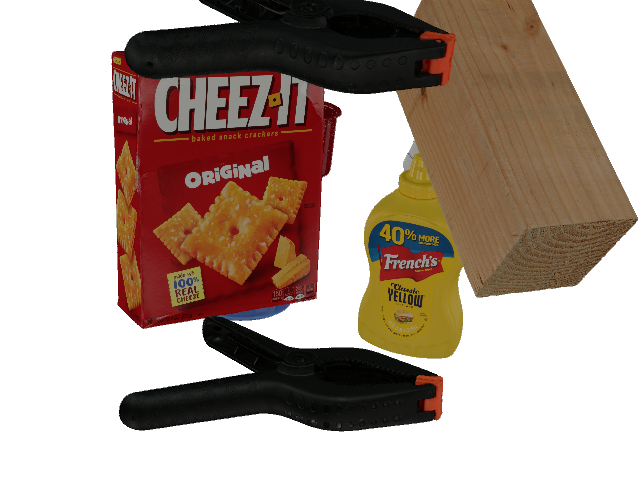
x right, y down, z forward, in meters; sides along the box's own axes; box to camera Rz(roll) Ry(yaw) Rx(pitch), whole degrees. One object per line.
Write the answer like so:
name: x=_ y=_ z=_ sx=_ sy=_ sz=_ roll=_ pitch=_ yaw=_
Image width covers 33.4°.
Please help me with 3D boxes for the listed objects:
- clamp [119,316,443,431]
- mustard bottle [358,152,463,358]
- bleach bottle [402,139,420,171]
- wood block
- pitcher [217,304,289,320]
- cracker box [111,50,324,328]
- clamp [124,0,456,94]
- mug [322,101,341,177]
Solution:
clamp: x=-0.018 y=0.095 z=0.756 sx=0.210 sy=0.036 sz=0.164 roll=2 pitch=18 yaw=8
mustard bottle: x=0.087 y=0.011 z=0.968 sx=0.096 sy=0.192 sz=0.058 roll=12 pitch=28 yaw=19
bleach bottle: x=0.117 y=-0.012 z=1.190 sx=0.068 sy=0.251 sz=0.103 roll=0 pitch=21 yaw=-23
wood block: x=0.131 y=-0.073 z=0.769 sx=0.090 sy=0.206 sz=0.091 roll=-5 pitch=-30 yaw=-22
pitcher: x=-0.081 y=-0.043 z=1.094 sx=0.145 sy=0.243 sz=0.148 roll=16 pitch=21 yaw=40
cracker box: x=-0.082 y=-0.046 z=0.875 sx=0.163 sy=0.214 sz=0.072 roll=-7 pitch=19 yaw=-28
clamp: x=-0.017 y=-0.107 z=0.577 sx=0.172 sy=0.039 sz=0.120 roll=14 pitch=43 yaw=17
mug: x=-0.019 y=-0.129 z=1.329 sx=0.093 sy=0.081 sz=0.117 roll=16 pitch=25 yaw=22
